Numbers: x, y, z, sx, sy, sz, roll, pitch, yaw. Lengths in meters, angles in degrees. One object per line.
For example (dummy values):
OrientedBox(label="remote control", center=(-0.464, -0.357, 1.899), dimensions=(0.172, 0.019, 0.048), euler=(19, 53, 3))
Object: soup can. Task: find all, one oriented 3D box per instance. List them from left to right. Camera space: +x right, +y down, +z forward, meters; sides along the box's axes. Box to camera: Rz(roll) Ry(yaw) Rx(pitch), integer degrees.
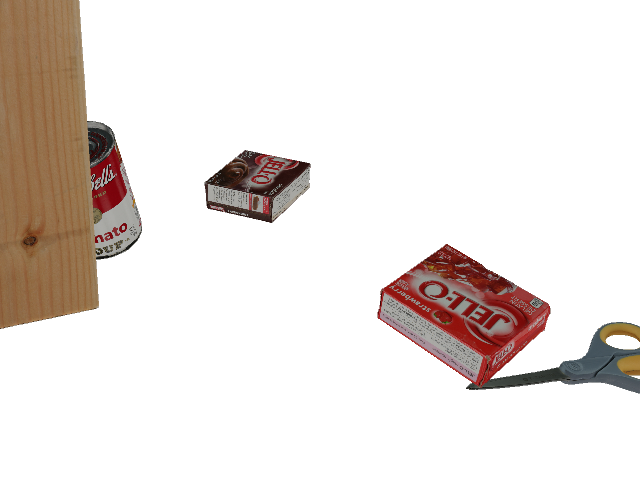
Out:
OrientedBox(label="soup can", center=(-0.198, -0.042, 0.920), dimensions=(0.068, 0.102, 0.068), euler=(-6, 42, 5))

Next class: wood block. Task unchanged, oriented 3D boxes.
OrientedBox(label="wood block", center=(-0.187, -0.062, 0.607), dimensions=(0.090, 0.206, 0.090), euler=(-11, 27, -27))

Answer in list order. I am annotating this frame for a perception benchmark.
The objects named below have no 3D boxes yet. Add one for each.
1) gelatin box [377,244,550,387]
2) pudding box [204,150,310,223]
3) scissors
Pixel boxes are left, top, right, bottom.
OrientedBox(label="gelatin box", center=(0.095, 0.047, 0.707), dimensions=(0.089, 0.030, 0.073), euler=(33, 45, 29))
OrientedBox(label="pudding box", center=(-0.074, -0.066, 1.275), dimensions=(0.090, 0.039, 0.113), euler=(12, 31, 19))
OrientedBox(label="scissors", center=(0.207, 0.096, 0.876), dimensions=(0.201, 0.016, 0.096), euler=(4, 30, -9))
